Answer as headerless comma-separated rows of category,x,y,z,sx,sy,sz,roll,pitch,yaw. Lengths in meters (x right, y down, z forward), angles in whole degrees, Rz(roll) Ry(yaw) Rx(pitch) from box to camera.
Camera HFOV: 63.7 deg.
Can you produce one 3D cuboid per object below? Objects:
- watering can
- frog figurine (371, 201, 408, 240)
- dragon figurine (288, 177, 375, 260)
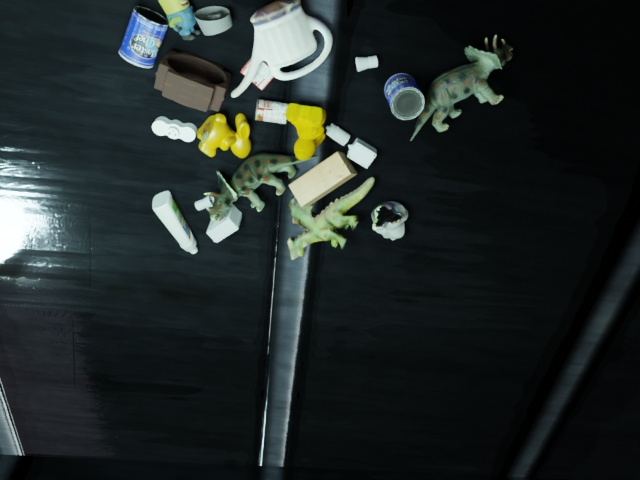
watering can,-0.136,-0.566,1.507,0.348,0.106,0.220,-24,121,0
frog figurine,0.261,-0.069,1.871,0.136,0.125,0.158,-40,152,13
dragon figurine,0.006,-0.093,1.840,0.242,0.124,0.404,24,110,-6
